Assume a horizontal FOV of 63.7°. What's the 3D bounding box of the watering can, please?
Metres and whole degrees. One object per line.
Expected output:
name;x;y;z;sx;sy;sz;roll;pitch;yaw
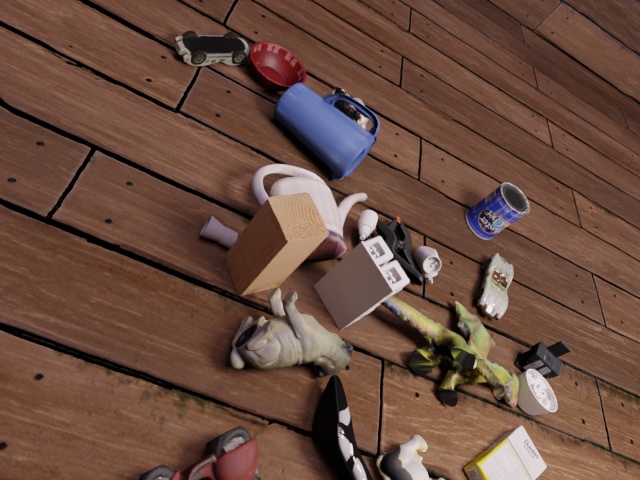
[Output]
watering can;0.003;-0.056;1.117;0.346;0.102;0.229;10;54;-39

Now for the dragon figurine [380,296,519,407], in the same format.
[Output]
dragon figurine;0.295;0.217;1.132;0.411;0.120;0.246;49;29;4

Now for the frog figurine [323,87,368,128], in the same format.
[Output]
frog figurine;0.064;-0.333;1.375;0.137;0.122;0.160;32;10;1
